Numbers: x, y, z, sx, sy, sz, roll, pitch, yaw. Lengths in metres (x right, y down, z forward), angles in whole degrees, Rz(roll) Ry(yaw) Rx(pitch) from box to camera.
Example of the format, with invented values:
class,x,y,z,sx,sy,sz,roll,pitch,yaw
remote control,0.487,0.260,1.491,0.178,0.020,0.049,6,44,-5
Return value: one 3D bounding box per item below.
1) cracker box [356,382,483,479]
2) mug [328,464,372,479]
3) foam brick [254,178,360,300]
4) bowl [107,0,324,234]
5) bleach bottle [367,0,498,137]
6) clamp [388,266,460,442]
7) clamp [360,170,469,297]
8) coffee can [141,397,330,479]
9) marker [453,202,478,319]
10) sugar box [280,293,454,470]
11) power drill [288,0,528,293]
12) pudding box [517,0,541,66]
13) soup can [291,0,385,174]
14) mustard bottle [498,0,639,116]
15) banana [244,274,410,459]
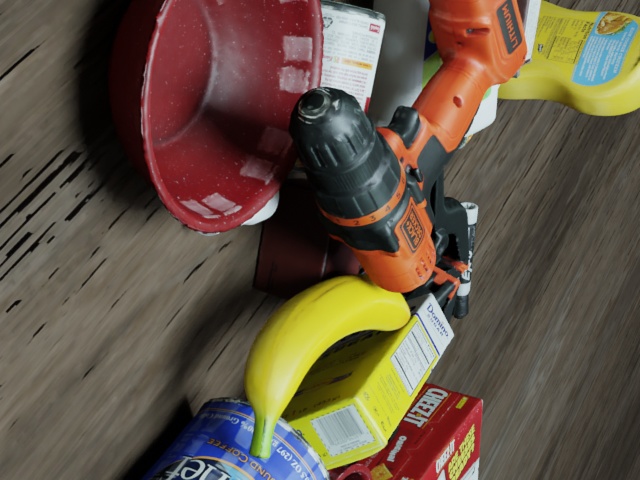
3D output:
class,x,y,z,sx,sy,sz,roll,pitch,yaw
cracker box,0.087,0.268,1.005,0.163,0.072,0.214,-40,136,-49
mug,-0.017,0.198,0.765,0.093,0.082,0.117,-58,148,-27
foam brick,-0.005,0.001,0.717,0.051,0.053,0.078,-10,114,-60
bowl,-0.061,-0.087,0.563,0.161,0.055,0.162,-36,134,-50
bleach bottle,0.078,-0.188,0.720,0.102,0.068,0.251,-21,129,-26
clamp,0.069,0.105,0.899,0.171,0.039,0.120,-56,159,1
clamp,0.088,-0.009,0.893,0.209,0.036,0.164,14,100,-63
coffee can,-0.071,0.178,0.632,0.140,0.103,0.103,-49,143,-40
marker,0.137,0.022,1.026,0.020,0.020,0.121,-36,134,-50
sugar box,0.026,0.100,0.751,0.048,0.093,0.176,61,28,-10
power drill,0.055,-0.082,0.632,0.187,0.057,0.184,-61,151,-18
pudding box,0.122,-0.193,0.809,0.039,0.090,0.113,-32,131,-53
soup can,-0.002,-0.093,0.657,0.068,0.069,0.102,-3,106,-61
mustard bottle,0.235,-0.156,0.925,0.096,0.192,0.058,-62,150,-22
banana,0.004,0.058,0.667,0.197,0.037,0.070,-34,132,-52
